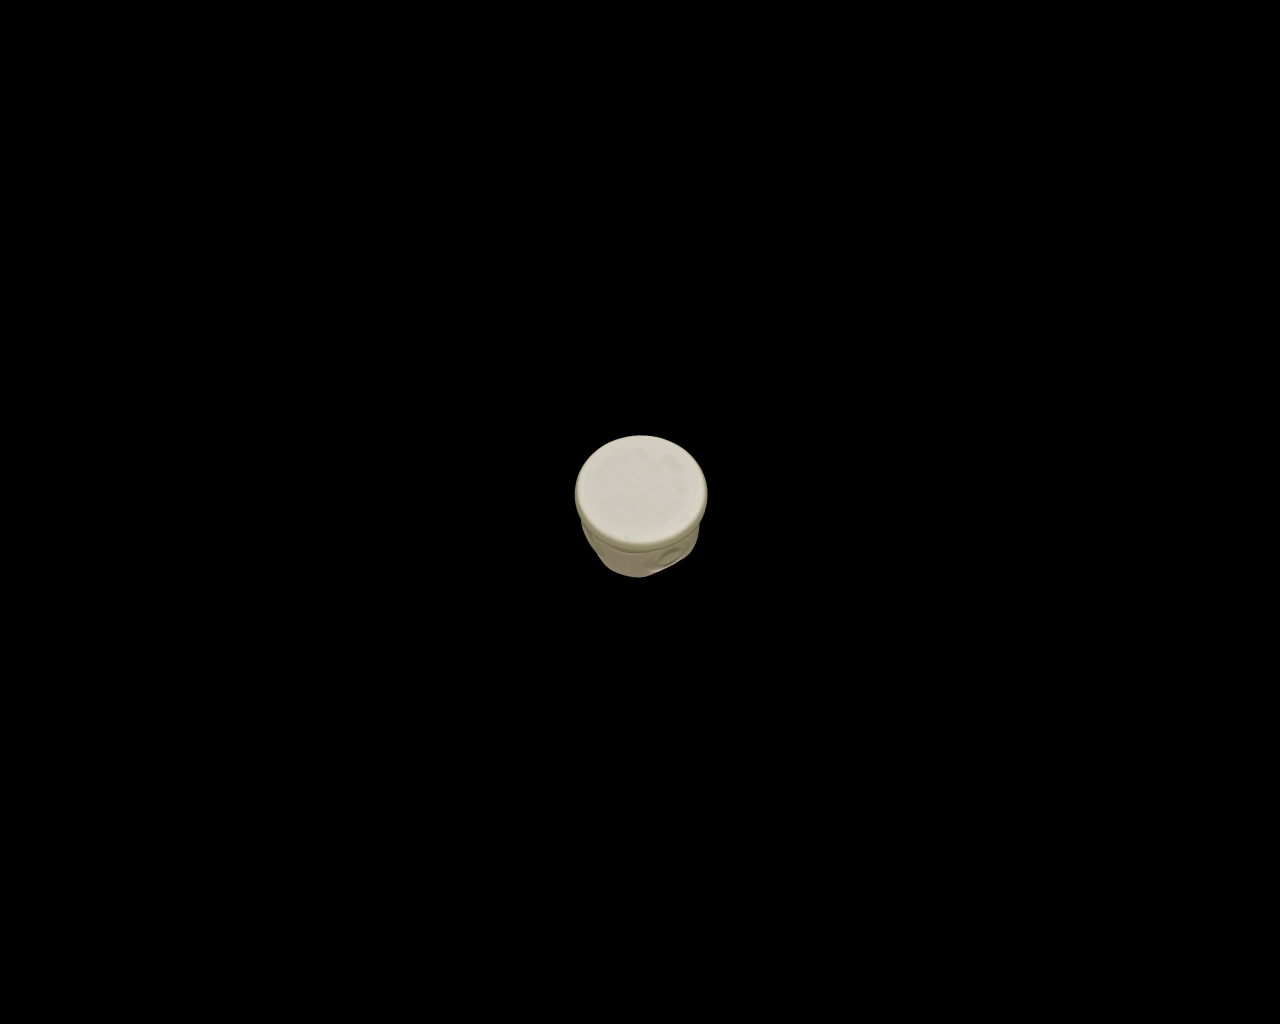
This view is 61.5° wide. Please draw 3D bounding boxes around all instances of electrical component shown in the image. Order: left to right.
[{"bbox_3d":[0.001,-0.003,0.650,0.080,0.080,0.051,0,-30,0],"label":"electrical component"}]
